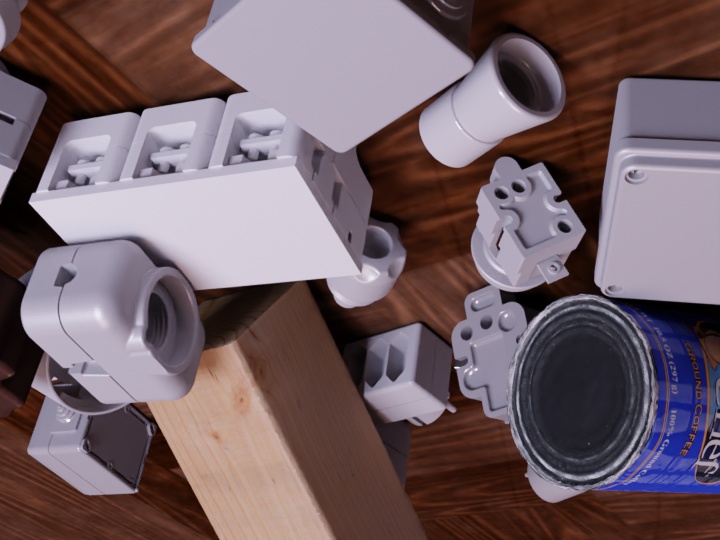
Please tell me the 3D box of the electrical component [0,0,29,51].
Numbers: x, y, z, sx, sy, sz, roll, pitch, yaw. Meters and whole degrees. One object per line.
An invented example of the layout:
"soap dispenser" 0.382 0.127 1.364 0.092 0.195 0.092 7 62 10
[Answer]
"electrical component" -0.170 -0.129 0.467 0.058 0.057 0.078 24 143 -20

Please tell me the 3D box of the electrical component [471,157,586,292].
"electrical component" 0.085 -0.018 0.565 0.048 0.066 0.055 -23 158 -15

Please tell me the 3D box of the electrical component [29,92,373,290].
"electrical component" -0.079 -0.041 0.565 0.150 0.061 0.089 -6 143 21

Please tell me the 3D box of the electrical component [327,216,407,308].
"electrical component" 0.000 0.000 0.622 0.043 0.043 0.062 15 146 -8

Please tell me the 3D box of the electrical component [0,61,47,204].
"electrical component" -0.237 -0.057 0.582 0.089 0.061 0.150 24 143 -19

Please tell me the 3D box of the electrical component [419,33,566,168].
"electrical component" 0.058 -0.075 0.502 0.044 0.044 0.065 27 147 -23

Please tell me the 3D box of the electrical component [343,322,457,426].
"electrical component" 0.034 0.080 0.724 0.066 0.047 0.077 -19 136 36

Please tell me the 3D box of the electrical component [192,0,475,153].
"electrical component" -0.009 -0.108 0.464 0.100 0.048 0.100 32 140 -29

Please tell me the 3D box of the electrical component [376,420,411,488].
"electrical component" -0.009 0.121 0.784 0.054 0.059 0.095 -21 135 37

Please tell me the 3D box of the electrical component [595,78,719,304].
"electrical component" 0.173 -0.035 0.517 0.109 0.056 0.108 4 145 9

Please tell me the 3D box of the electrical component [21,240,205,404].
"electrical component" -0.125 0.029 0.573 0.059 0.053 0.095 -5 143 21

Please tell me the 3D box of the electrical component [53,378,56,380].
"electrical component" -0.202 0.056 0.750 0.066 0.047 0.076 -12 140 28

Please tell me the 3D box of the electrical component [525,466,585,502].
"electrical component" 0.159 0.144 0.792 0.040 0.040 0.078 27 142 -23

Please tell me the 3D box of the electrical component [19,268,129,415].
"electrical component" -0.171 0.040 0.680 0.064 0.099 0.099 28 161 40

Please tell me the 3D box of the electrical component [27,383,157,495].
"electrical component" -0.216 0.130 0.847 0.061 0.061 0.096 -8 142 24

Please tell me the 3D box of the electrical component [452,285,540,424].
"electrical component" 0.096 0.054 0.653 0.058 0.078 0.057 -25 151 34
